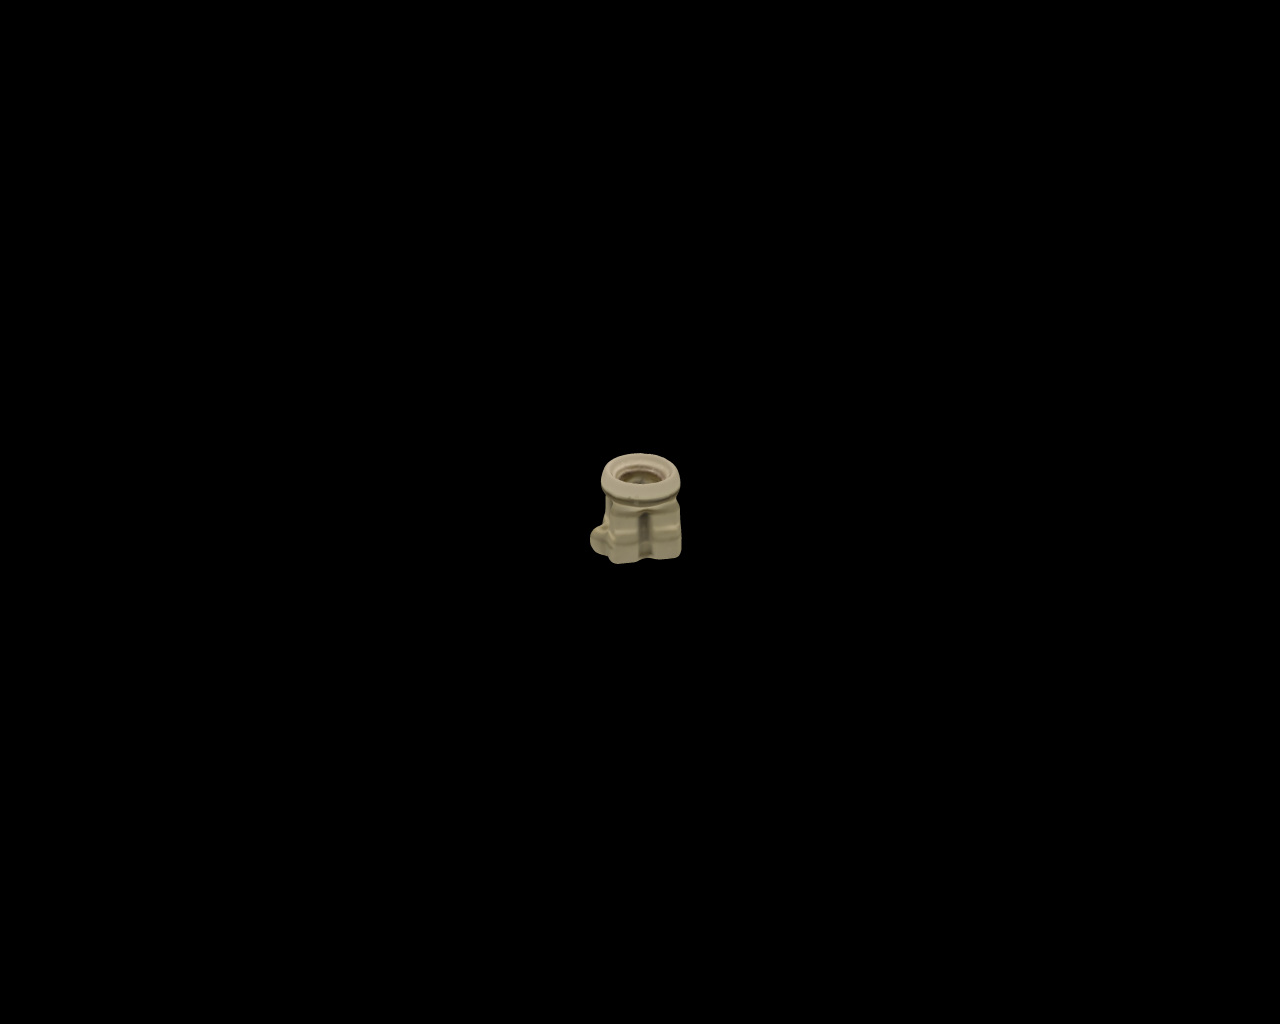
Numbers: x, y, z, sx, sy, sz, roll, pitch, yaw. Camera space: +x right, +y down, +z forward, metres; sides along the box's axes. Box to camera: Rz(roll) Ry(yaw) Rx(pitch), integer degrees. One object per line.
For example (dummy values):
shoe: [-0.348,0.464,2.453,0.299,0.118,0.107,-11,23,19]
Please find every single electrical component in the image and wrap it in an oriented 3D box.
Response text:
electrical component: [0.001,-0.003,0.650,0.066,0.055,0.048,-6,32,-9]
